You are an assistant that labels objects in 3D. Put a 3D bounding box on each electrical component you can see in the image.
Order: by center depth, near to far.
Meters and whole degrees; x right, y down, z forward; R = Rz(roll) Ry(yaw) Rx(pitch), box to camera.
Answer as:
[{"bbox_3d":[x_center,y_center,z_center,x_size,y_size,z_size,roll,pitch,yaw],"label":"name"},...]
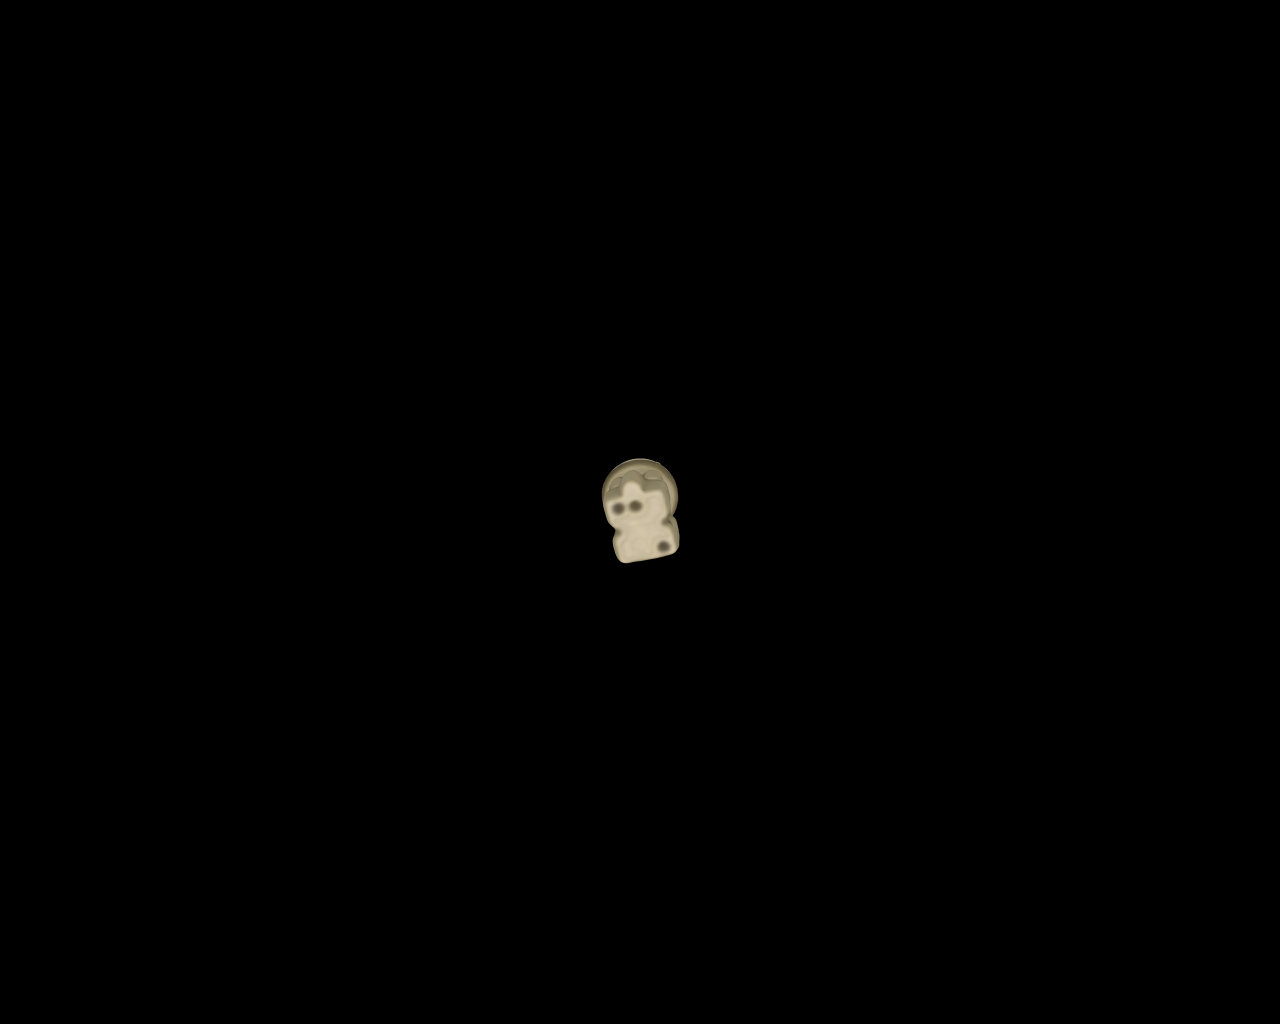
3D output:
[{"bbox_3d":[0.001,-0.003,0.650,0.048,0.066,0.055,-11,24,5],"label":"electrical component"}]
